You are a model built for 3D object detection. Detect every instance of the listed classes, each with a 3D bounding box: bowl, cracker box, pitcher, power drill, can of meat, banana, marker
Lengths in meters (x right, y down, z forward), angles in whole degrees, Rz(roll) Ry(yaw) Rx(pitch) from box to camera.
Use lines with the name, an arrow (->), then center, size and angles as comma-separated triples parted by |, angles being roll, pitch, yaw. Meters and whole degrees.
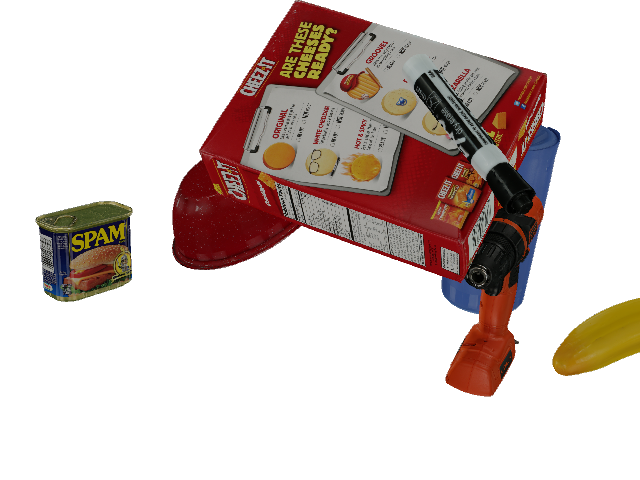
bowl -> -0.078, -0.045, 0.981 | 0.162, 0.055, 0.162 | -22, 30, 13
cracker box -> 0.043, -0.079, 0.814 | 0.214, 0.164, 0.072 | 20, -27, 19
pitcher -> 0.210, -0.029, 1.341 | 0.149, 0.243, 0.145 | 3, 26, -1
power drill -> 0.171, 0.059, 1.065 | 0.057, 0.188, 0.184 | 18, 29, 19
can of meat -> -0.251, 0.011, 1.146 | 0.058, 0.084, 0.101 | 18, 25, 40
banana -> 0.258, 0.065, 0.762 | 0.197, 0.037, 0.069 | -2, 33, -2
marker -> 0.081, -0.059, 0.589 | 0.020, 0.121, 0.020 | -21, -35, -16
